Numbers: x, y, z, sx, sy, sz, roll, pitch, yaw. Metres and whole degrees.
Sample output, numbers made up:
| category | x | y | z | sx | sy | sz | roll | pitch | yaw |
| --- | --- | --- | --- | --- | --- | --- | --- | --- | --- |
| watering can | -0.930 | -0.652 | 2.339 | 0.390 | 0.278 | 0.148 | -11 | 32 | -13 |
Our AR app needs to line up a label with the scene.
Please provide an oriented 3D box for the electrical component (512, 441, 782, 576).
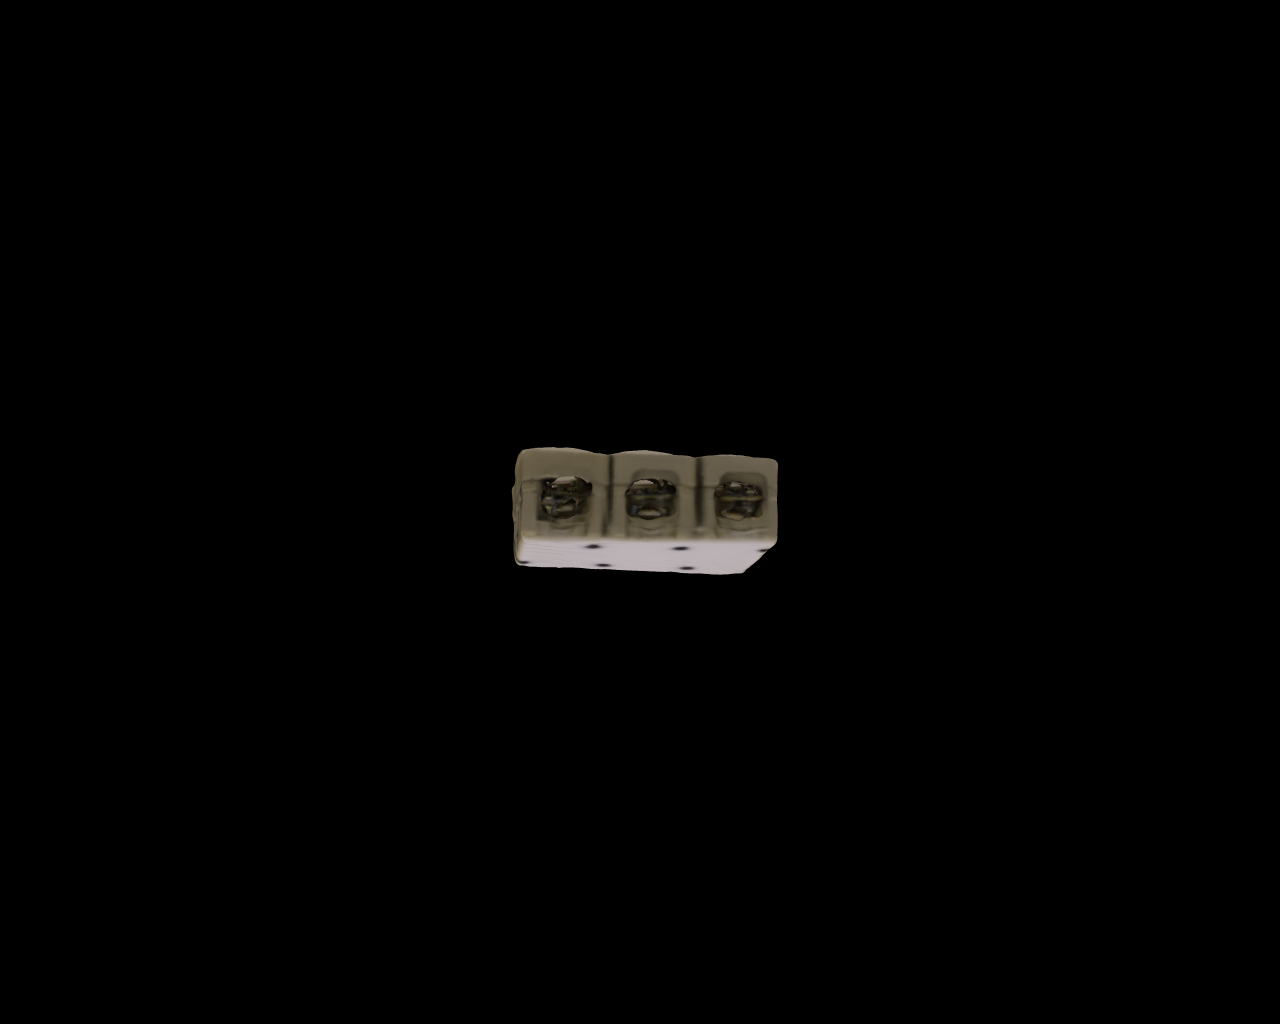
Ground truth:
| category | x | y | z | sx | sy | sz | roll | pitch | yaw |
| --- | --- | --- | --- | --- | --- | --- | --- | --- | --- |
| electrical component | 0.001 | -0.003 | 0.650 | 0.150 | 0.062 | 0.089 | 3 | -15 | -9 |
